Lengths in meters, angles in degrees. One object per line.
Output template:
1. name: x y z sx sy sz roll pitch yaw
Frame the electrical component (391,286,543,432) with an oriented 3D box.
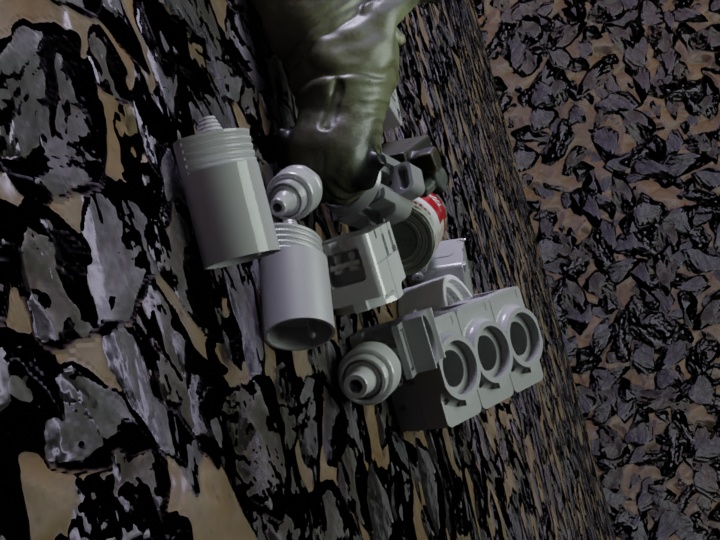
1. electrical component: 0.093 0.076 0.946 0.150 0.062 0.089 -17 92 -47

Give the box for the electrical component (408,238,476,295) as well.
1. electrical component: 0.088 0.024 1.131 0.061 0.061 0.096 -79 158 -60

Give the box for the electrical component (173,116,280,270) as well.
1. electrical component: -0.075 -0.045 0.590 0.043 0.043 0.081 -3 78 -76

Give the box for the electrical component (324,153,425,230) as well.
1. electrical component: 0.003 -0.066 0.861 0.057 0.078 0.058 22 52 -51

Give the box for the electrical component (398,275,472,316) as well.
1. electrical component: 0.090 0.056 1.047 0.108 0.060 0.108 48 28 -36

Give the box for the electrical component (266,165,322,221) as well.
1. electrical component: -0.047 -0.049 0.722 0.061 0.035 0.035 -55 128 -69

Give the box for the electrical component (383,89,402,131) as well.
1. electrical component: -0.008 -0.191 0.981 0.108 0.056 0.108 47 30 -62

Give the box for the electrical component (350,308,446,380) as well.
1. electrical component: 0.028 0.060 0.837 0.081 0.064 0.042 -24 99 -75

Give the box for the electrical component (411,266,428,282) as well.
1. electrical component: 0.054 -0.023 1.077 0.040 0.040 0.078 58 22 -50

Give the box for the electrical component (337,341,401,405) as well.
1. electrical component: 0.004 0.076 0.770 0.062 0.043 0.043 -28 102 -74

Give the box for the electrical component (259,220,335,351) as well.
1. electrical component: -0.041 0.005 0.670 0.043 0.043 0.081 53 25 -56

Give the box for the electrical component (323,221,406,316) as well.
1. electrical component: 0.000 0.000 0.819 0.089 0.050 0.055 -35 109 -75
